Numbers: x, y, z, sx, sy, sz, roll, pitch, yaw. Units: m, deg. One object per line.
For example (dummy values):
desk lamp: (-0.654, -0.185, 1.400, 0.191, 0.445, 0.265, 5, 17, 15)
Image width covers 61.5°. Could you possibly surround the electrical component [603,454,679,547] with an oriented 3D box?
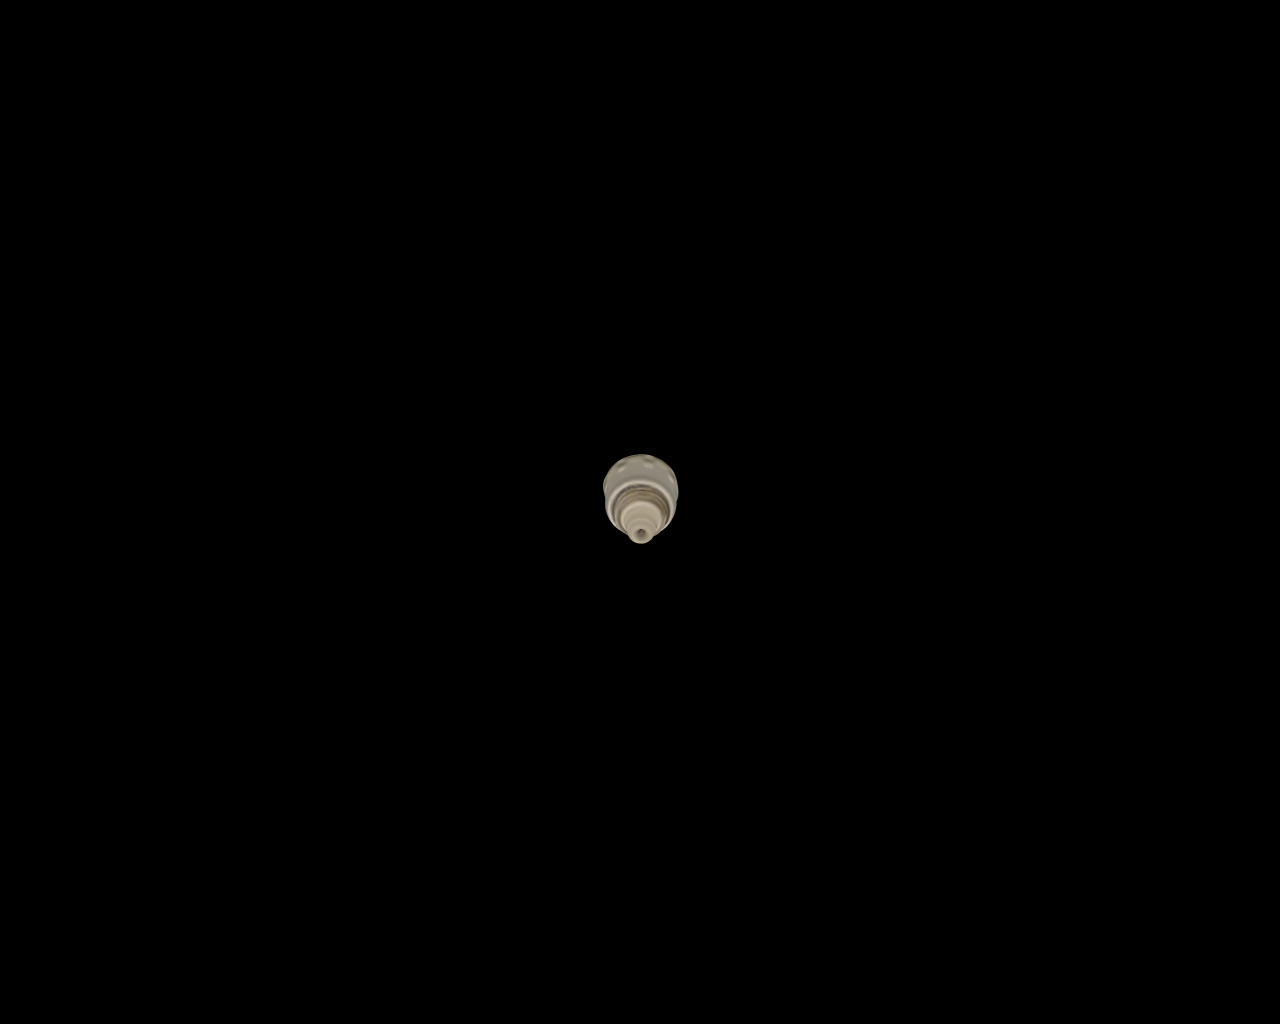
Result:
electrical component: (0.001, -0.003, 0.650, 0.048, 0.048, 0.062, 0, 32, 0)
